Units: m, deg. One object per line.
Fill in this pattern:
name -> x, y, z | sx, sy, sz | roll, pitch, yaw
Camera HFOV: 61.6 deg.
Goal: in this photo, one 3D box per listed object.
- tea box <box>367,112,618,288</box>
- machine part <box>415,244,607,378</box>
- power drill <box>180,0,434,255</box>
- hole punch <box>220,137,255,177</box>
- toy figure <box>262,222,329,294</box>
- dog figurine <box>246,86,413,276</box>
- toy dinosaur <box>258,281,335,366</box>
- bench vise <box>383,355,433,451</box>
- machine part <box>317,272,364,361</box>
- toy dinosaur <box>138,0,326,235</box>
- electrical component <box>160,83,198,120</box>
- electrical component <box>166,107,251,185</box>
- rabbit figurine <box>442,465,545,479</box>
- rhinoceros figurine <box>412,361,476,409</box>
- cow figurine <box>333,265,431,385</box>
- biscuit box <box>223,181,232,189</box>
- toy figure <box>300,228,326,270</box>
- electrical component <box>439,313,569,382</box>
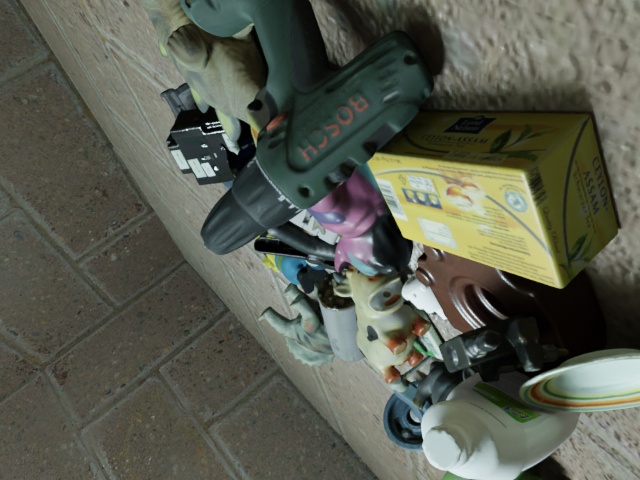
tea box -> 0.120, -0.039, 0.406 | 0.170, 0.068, 0.098 | 23, 148, 56
machine part -> 0.168, 0.054, 0.495 | 0.179, 0.056, 0.179 | 44, 162, 19
power drill -> -0.041, -0.124, 0.442 | 0.086, 0.232, 0.207 | 20, -137, -63
hole punch -> -0.071, -0.097, 0.775 | 0.142, 0.092, 0.116 | 50, 180, -25
toy figure -> -0.052, 0.020, 0.963 | 0.180, 0.082, 0.089 | 42, 143, 52
dog figurine -> 0.021, -0.054, 0.578 | 0.192, 0.108, 0.219 | 41, 163, 28
toy dinosaur -> 0.004, 0.171, 1.079 | 0.192, 0.131, 0.405 | 42, 161, -10
bench vise -> 0.179, 0.289, 0.844 | 0.224, 0.129, 0.240 | 31, 160, 50
machine part -> 0.044, 0.128, 0.881 | 0.079, 0.079, 0.243 | 40, 156, 34
toy dinosaur -> -0.120, -0.214, 0.631 | 0.471, 0.105, 0.198 | 59, 172, 9
electrical component -> -0.203, -0.208, 0.893 | 0.048, 0.075, 0.119 | 19, 140, 62
electrical component -> -0.172, -0.149, 0.849 | 0.134, 0.058, 0.114 | -4, 134, 15
rabbit figurine -> 0.243, 0.313, 0.716 | 0.121, 0.159, 0.170 | -148, 39, -72
rhinoceros figurine -> 0.190, 0.212, 0.690 | 0.073, 0.112, 0.190 | 32, 179, -9
cow figurine -> 0.083, 0.100, 0.734 | 0.127, 0.085, 0.194 | 41, 156, 31
biscuit box -> -0.145, -0.124, 0.941 | 0.203, 0.059, 0.062 | 41, 162, 31
toy figure -> 0.000, -0.003, 0.822 | 0.064, 0.058, 0.154 | 6, 153, 4
electrical component -> 0.145, 0.090, 0.433 | 0.102, 0.078, 0.045 | 120, 132, -64
